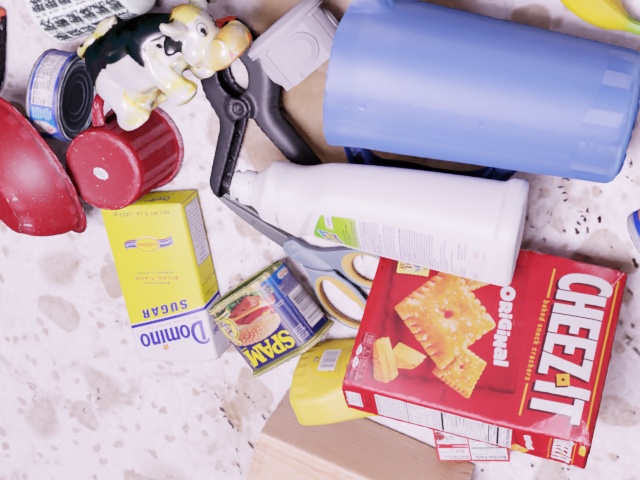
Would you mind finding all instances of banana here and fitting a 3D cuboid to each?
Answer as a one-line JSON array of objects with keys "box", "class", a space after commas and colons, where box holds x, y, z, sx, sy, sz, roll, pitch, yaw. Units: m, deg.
[{"box": [0.193, -0.230, 0.813, 0.070, 0.037, 0.197, -10, 134, 34], "class": "banana"}]

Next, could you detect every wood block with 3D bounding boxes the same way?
[{"box": [0.038, 0.243, 1.077, 0.206, 0.090, 0.090, 22, 119, 9], "class": "wood block"}]

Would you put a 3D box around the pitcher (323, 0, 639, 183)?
[{"box": [0.130, -0.112, 0.872, 0.243, 0.149, 0.145, 13, 84, 11], "class": "pitcher"}]

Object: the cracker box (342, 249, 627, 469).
[{"box": [0.142, 0.087, 0.927, 0.214, 0.164, 0.072, 12, 155, 15], "class": "cracker box"}]

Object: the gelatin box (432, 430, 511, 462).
[{"box": [0.146, 0.173, 1.041, 0.073, 0.030, 0.089, -5, 112, 21], "class": "gelatin box"}]

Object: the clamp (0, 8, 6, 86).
[{"box": [-0.375, -0.151, 1.084, 0.210, 0.036, 0.164, -36, 98, 28], "class": "clamp"}]

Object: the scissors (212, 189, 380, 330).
[{"box": [-0.007, 0.001, 1.029, 0.096, 0.016, 0.201, -38, 96, 27], "class": "scissors"}]

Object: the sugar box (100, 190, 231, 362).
[{"box": [-0.155, 0.039, 1.083, 0.093, 0.048, 0.176, -3, 111, 20], "class": "sugar box"}]

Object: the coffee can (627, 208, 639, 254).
[{"box": [0.331, -0.023, 0.845, 0.103, 0.102, 0.140, 45, 120, -3], "class": "coffee can"}]

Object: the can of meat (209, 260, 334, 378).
[{"box": [-0.050, 0.076, 1.048, 0.102, 0.057, 0.084, -32, 97, 41], "class": "can of meat"}]

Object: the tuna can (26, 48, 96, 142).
[{"box": [-0.243, -0.137, 1.014, 0.034, 0.086, 0.086, 11, 116, 13], "class": "tuna can"}]

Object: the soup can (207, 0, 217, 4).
[{"box": [-0.114, -0.262, 0.921, 0.102, 0.068, 0.069, 40, 120, -1], "class": "soup can"}]

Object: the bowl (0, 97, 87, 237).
[{"box": [-0.297, -0.059, 1.037, 0.162, 0.055, 0.162, 40, 154, 24], "class": "bowl"}]

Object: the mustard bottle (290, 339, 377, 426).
[{"box": [0.072, 0.127, 1.009, 0.192, 0.096, 0.058, -9, 117, 23], "class": "mustard bottle"}]

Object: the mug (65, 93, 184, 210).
[{"box": [-0.191, -0.090, 1.018, 0.093, 0.081, 0.117, 1, 113, 20], "class": "mug"}]

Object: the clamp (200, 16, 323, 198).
[{"box": [-0.057, -0.119, 0.980, 0.120, 0.039, 0.171, 1, 113, 19], "class": "clamp"}]

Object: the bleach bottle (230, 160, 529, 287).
[{"box": [0.044, -0.027, 0.903, 0.251, 0.068, 0.102, 12, 152, 13], "class": "bleach bottle"}]
